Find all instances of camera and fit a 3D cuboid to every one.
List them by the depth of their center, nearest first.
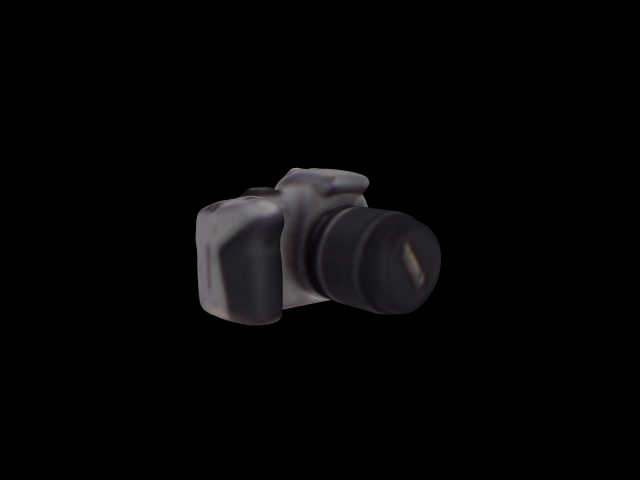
[{"bbox_3d":[0.004,0.001,0.400,0.144,0.101,0.136,-7,11,-39],"label":"camera"}]
